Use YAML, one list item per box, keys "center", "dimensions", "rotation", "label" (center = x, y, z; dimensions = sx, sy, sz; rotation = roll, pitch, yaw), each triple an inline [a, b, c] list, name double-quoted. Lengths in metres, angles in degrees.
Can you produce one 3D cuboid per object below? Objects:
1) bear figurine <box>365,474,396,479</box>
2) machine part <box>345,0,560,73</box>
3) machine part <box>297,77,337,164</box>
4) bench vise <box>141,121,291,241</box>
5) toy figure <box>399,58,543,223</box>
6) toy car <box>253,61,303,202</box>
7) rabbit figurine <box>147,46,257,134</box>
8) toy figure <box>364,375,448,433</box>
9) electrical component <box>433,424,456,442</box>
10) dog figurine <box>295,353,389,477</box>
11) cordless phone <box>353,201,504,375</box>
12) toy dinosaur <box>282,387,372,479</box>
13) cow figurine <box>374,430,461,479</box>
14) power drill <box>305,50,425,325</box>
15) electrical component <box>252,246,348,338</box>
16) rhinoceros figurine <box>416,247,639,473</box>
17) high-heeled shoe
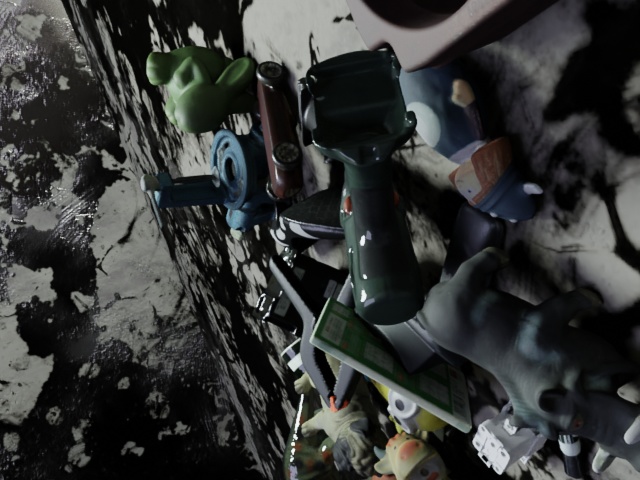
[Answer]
- center: [0.110, 0.432, 0.861]
  dimensions: [0.120, 0.132, 0.195]
  rotation: [19, 149, 7]
  label: "bear figurine"
- center: [0.079, -0.225, 0.326]
  dimensions: [0.201, 0.087, 0.201]
  rotation: [67, 156, -2]
  label: "machine part"
- center: [0.001, -0.139, 0.639]
  dimensions: [0.139, 0.039, 0.084]
  rotation: [-122, 29, -53]
  label: "machine part"
- center: [-0.154, -0.079, 0.818]
  dimensions: [0.129, 0.240, 0.223]
  rotation: [62, 142, 22]
  label: "bench vise"
- center: [0.117, -0.078, 0.428]
  dimensions: [0.154, 0.058, 0.064]
  rotation: [62, -162, 7]
  label: "toy figure"
- center: [-0.054, -0.146, 0.714]
  dimensions: [0.089, 0.053, 0.202]
  rotation: [103, 159, -60]
  label: "toy car"
- center: [-0.170, -0.212, 0.811]
  dimensions: [0.170, 0.159, 0.121]
  rotation: [-110, 11, -48]
  label: "rabbit figurine"
- center: [0.098, 0.155, 0.668]
  dimensions: [0.180, 0.089, 0.082]
  rotation: [53, 172, 51]
  label: "toy figure"
- center: [0.150, 0.228, 0.696]
  dimensions: [0.063, 0.021, 0.093]
  rotation: [41, 147, 45]
  label: "electrical component"
- center: [0.049, 0.243, 0.801]
  dimensions: [0.190, 0.121, 0.172]
  rotation: [161, 100, -70]
  label: "dog figurine"
- center: [0.109, 0.028, 0.545]
  dimensions: [0.147, 0.089, 0.184]
  rotation: [46, 139, 44]
  label: "cordless phone"
- center: [0.001, 0.455, 1.034]
  dimensions: [0.405, 0.192, 0.131]
  rotation: [58, 154, 16]
  label: "toy dinosaur"
- center: [0.144, 0.319, 0.689]
  dimensions: [0.127, 0.085, 0.194]
  rotation: [33, 155, 51]
  label: "cow figurine"
- center: [0.039, -0.057, 0.476]
  dimensions: [0.207, 0.086, 0.232]
  rotation: [84, -179, -52]
  label: "power drill"
- center: [-0.015, 0.085, 0.779]
  dimensions: [0.134, 0.115, 0.058]
  rotation: [29, 177, -29]
  label: "electrical component"
- center: [0.165, 0.088, 0.401]
  dimensions: [0.190, 0.112, 0.073]
  rotation: [35, 142, 21]
  label: "rhinoceros figurine"
- center: [-0.002, -0.002, 0.751]
  dimensions: [0.249, 0.086, 0.145]
  rotation: [31, 151, 52]
  label: "high-heeled shoe"
